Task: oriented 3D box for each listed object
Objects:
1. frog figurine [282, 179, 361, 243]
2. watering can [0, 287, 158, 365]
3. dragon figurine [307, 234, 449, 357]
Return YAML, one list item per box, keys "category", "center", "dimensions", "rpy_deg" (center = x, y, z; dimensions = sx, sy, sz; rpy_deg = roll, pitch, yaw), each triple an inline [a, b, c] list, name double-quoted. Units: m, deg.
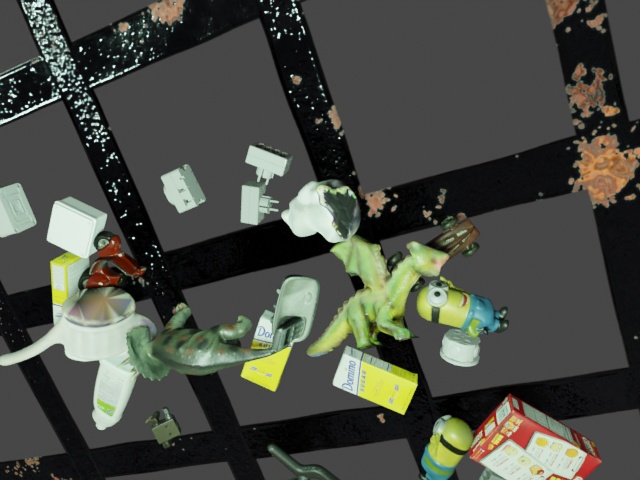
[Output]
- category: "frog figurine"
  center: [0.003, -0.054, 1.064]
  dimensions: [0.136, 0.125, 0.158]
  rpy_deg: [49, 149, -15]
- category: "watering can"
  center: [-0.557, 0.214, 1.195]
  dimensions: [0.348, 0.106, 0.219]
  rpy_deg: [-2, 133, -23]
- category: "dragon figurine"
  center: [0.089, 0.108, 1.081]
  dimensions: [0.406, 0.122, 0.245]
  rpy_deg: [-20, 77, 37]
